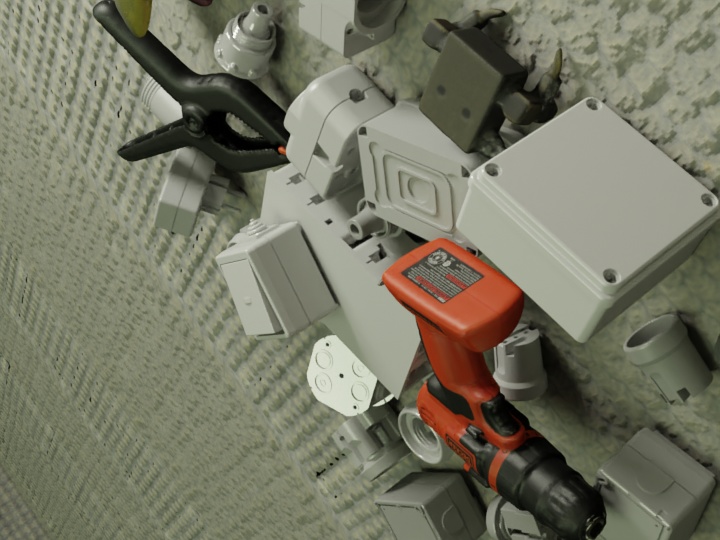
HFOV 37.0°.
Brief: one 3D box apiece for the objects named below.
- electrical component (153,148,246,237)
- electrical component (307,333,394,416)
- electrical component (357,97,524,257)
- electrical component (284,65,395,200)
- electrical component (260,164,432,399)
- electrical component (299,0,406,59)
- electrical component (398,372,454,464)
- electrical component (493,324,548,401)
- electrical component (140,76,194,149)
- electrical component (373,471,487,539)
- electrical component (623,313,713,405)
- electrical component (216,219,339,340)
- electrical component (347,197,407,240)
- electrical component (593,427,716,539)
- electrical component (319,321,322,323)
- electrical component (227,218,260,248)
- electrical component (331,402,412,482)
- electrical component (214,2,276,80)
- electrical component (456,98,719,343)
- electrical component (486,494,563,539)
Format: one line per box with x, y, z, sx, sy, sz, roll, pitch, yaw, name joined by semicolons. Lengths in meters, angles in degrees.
-0.147;-0.075;1.027;0.076;0.083;0.047;18;147;-8;electrical component
-0.004;0.087;0.958;0.080;0.051;0.080;8;106;30;electrical component
0.059;-0.067;0.749;0.113;0.057;0.078;28;138;40;electrical component
-0.018;-0.108;0.825;0.059;0.054;0.095;49;148;15;electrical component
0.000;0.000;0.888;0.186;0.060;0.105;45;147;21;electrical component
-0.004;-0.197;0.730;0.056;0.050;0.089;38;144;30;electrical component
0.070;0.126;0.903;0.078;0.057;0.058;58;149;1;electrical component
0.118;0.068;0.802;0.040;0.040;0.046;19;126;47;electrical component
-0.174;-0.156;1.013;0.081;0.043;0.043;45;147;21;electrical component
0.064;0.224;0.994;0.096;0.061;0.061;-15;104;58;electrical component
0.196;0.057;0.682;0.046;0.040;0.040;54;149;-5;electrical component
-0.074;0.006;0.877;0.062;0.061;0.096;-10;109;57;electrical component
0.018;-0.044;0.821;0.043;0.062;0.043;35;142;33;electrical component
0.202;0.165;0.753;0.062;0.061;0.096;39;151;29;electrical component
-0.031;0.029;0.977;0.040;0.040;0.078;59;149;-2;electrical component
-0.086;-0.016;0.998;0.078;0.057;0.058;28;138;40;electrical component
0.014;0.162;1.014;0.057;0.058;0.078;54;149;12;electrical component
-0.087;-0.188;0.863;0.048;0.048;0.062;51;142;12;electrical component
0.132;-0.032;0.626;0.108;0.109;0.056;45;149;20;electrical component
0.139;0.208;0.890;0.055;0.048;0.066;-5;113;48;electrical component
